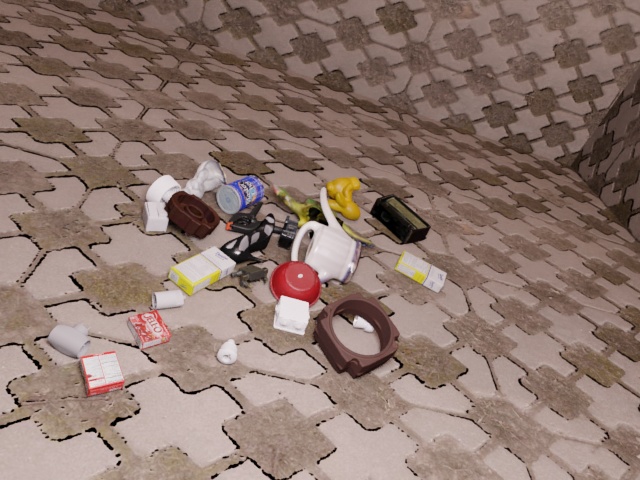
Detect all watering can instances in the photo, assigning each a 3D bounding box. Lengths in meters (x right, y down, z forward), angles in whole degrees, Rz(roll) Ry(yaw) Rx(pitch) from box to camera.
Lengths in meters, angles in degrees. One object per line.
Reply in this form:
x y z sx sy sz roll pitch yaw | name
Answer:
0.037 0.000 1.686 0.224 0.102 0.355 25 61 -8 | watering can

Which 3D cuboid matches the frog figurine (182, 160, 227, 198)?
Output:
-0.408 -0.204 1.778 0.160 0.122 0.137 -19 2 -16 | frog figurine

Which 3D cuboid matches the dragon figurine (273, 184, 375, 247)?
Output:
0.006 -0.095 1.892 0.408 0.120 0.248 24 23 -15 | dragon figurine
